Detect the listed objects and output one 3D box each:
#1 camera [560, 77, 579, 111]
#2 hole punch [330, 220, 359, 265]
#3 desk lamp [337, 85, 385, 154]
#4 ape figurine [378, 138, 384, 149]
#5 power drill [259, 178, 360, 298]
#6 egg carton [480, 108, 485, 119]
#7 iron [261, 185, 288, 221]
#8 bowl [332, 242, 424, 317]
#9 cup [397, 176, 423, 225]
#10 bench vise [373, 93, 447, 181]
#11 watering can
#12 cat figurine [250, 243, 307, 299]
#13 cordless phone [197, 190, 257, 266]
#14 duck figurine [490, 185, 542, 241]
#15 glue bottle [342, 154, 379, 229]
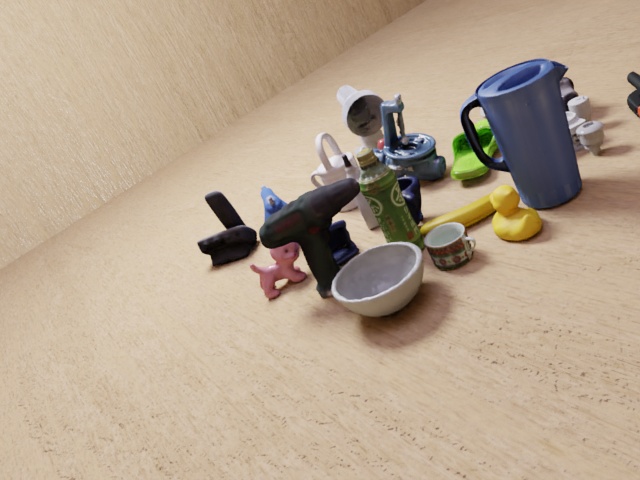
[{"bbox_3d":[0.499,-0.305,1.292,0.136,0.101,0.143,-24,24,11],"label":"camera"},{"bbox_3d":[0.011,0.004,1.210,0.109,0.091,0.101,-31,24,-7],"label":"hole punch"},{"bbox_3d":[0.122,-0.327,1.603,0.118,0.214,0.203,-29,24,-2],"label":"desk lamp"},{"bbox_3d":[0.179,-0.222,1.481,0.077,0.092,0.076,-10,30,35],"label":"ape figurine"},{"bbox_3d":[0.008,0.000,1.075,0.229,0.209,0.076,-16,27,26],"label":"power drill"},{"bbox_3d":[0.466,-0.358,1.473,0.107,0.069,0.150,-16,27,26],"label":"egg carton"},{"bbox_3d":[-0.112,-0.076,1.442,0.118,0.142,0.257,-30,24,-4],"label":"iron"},{"bbox_3d":[0.108,0.079,0.976,0.167,0.075,0.167,-23,24,11],"label":"bowl"},{"bbox_3d":[0.179,-0.068,1.168,0.092,0.095,0.117,-31,24,-7],"label":"cup"},{"bbox_3d":[0.167,-0.222,1.334,0.207,0.220,0.121,-16,27,26],"label":"bench vise"},{"bbox_3d":[0.051,-0.178,1.405,0.172,0.194,0.101,-23,24,11],"label":"watering can"},{"bbox_3d":[-0.088,0.041,1.210,0.128,0.118,0.067,-33,24,-10],"label":"cat figurine"},{"bbox_3d":[-0.261,-0.037,1.469,0.147,0.185,0.094,-20,25,18],"label":"cordless phone"},{"bbox_3d":[0.329,-0.053,0.986,0.077,0.086,0.104,-31,24,-5],"label":"duck figurine"},{"bbox_3d":[0.087,-0.111,1.257,0.037,0.173,0.078,-22,25,14],"label":"glue bottle"}]
